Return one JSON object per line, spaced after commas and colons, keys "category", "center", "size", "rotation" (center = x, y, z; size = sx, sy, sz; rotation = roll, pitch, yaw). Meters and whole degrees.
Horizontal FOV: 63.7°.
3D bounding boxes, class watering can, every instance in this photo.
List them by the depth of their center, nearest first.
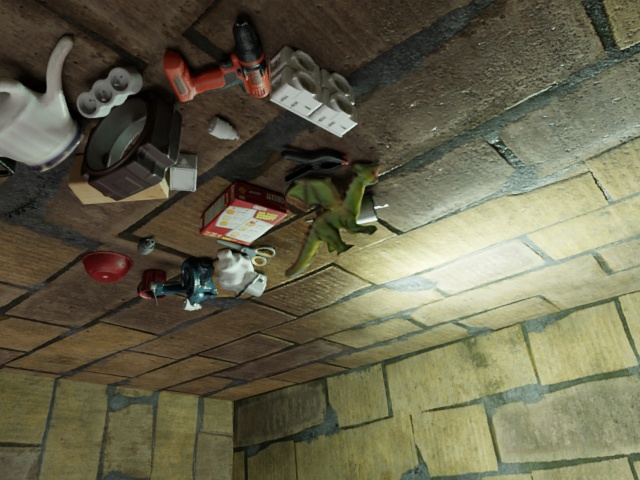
{"category": "watering can", "center": [-0.565, -0.252, 1.028], "size": [0.346, 0.106, 0.221], "rotation": [-28, -27, 10]}

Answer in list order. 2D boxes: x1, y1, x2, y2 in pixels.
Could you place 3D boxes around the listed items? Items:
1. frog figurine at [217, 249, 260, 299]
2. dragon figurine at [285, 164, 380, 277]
{"category": "frog figurine", "center": [-0.298, 0.098, 1.751], "size": [0.136, 0.158, 0.125], "rotation": [-37, 17, 12]}
{"category": "dragon figurine", "center": [0.004, -0.071, 1.406], "size": [0.407, 0.241, 0.124], "rotation": [-32, 14, 17]}
